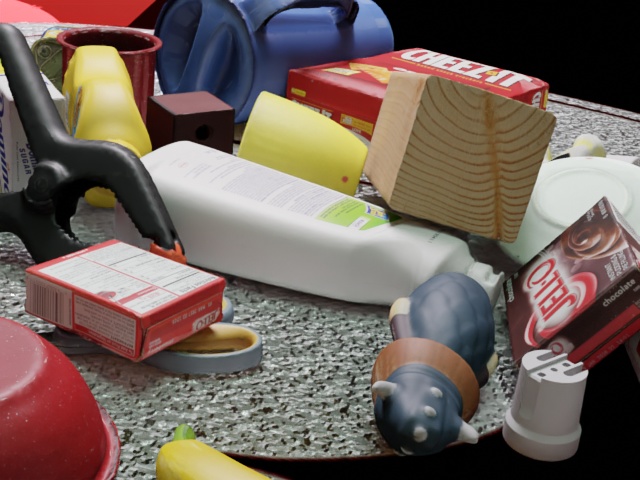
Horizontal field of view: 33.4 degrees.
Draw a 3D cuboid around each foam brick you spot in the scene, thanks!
[{"bbox_3d":[-0.102,-0.071,0.828,0.052,0.078,0.051,-11,30,-31],"label":"foam brick"}]

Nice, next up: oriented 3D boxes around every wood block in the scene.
[{"bbox_3d":[0.093,-0.068,0.780,0.090,0.091,0.206,17,8,-5],"label":"wood block"}]

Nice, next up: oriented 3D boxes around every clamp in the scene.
[{"bbox_3d":[-0.182,-0.026,0.692,0.210,0.164,0.036,36,0,16],"label":"clamp"}]

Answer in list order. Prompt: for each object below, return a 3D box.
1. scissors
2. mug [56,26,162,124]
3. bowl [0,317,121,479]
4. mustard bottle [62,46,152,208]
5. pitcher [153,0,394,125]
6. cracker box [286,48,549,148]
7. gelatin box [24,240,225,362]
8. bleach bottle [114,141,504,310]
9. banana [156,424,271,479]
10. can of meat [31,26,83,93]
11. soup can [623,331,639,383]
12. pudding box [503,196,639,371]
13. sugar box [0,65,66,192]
[{"bbox_3d":[-0.133,0.049,0.621,0.201,0.016,0.096,5,22,-2],"label":"scissors"},{"bbox_3d":[-0.187,-0.146,0.972,0.093,0.081,0.117,11,24,12],"label":"mug"},{"bbox_3d":[-0.174,0.078,0.496,0.162,0.055,0.162,5,24,-2],"label":"bowl"},{"bbox_3d":[-0.161,-0.078,0.804,0.058,0.096,0.192,-1,25,-15],"label":"mustard bottle"},{"bbox_3d":[-0.029,-0.191,1.049,0.149,0.145,0.242,20,24,36],"label":"pitcher"},{"bbox_3d":[0.094,-0.126,1.011,0.164,0.072,0.213,23,27,32],"label":"cracker box"},{"bbox_3d":[-0.110,0.032,0.604,0.089,0.030,0.073,19,24,28],"label":"gelatin box"},{"bbox_3d":[-0.005,0.001,0.709,0.251,0.068,0.102,18,27,19],"label":"bleach bottle"},{"bbox_3d":[0.000,0.122,0.459,0.198,0.037,0.069,18,28,25],"label":"banana"},{"bbox_3d":[-0.237,-0.181,1.075,0.102,0.057,0.084,3,22,-9],"label":"can of meat"},{"bbox_3d":[0.212,0.066,0.605,0.068,0.068,0.102,7,23,1],"label":"soup can"},{"bbox_3d":[0.156,0.032,0.641,0.039,0.090,0.113,44,20,-10],"label":"pudding box"},{"bbox_3d":[-0.237,-0.090,0.819,0.048,0.093,0.176,-7,26,-24],"label":"sugar box"}]
